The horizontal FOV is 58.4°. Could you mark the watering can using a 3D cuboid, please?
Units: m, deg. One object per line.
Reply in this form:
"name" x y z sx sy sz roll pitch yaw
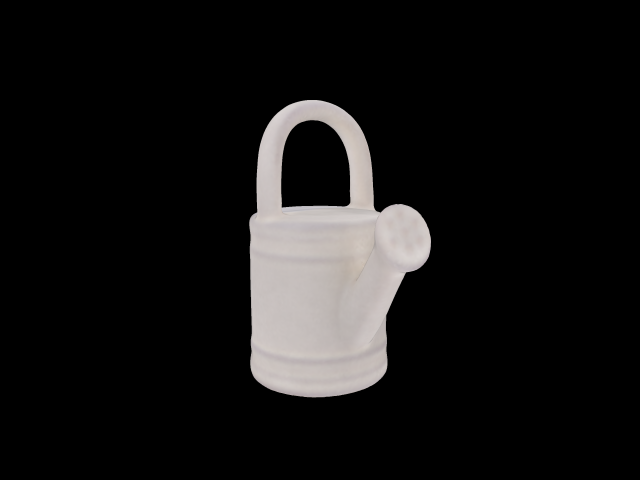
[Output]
"watering can" 0.005 0.001 0.401 0.172 0.194 0.101 6 12 33
